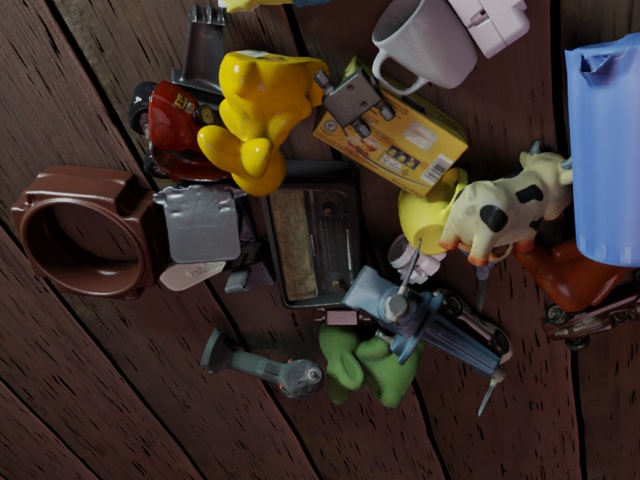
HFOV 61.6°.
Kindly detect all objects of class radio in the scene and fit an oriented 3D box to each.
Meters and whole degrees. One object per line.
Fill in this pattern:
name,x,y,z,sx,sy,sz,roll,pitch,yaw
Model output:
radio,-0.002,-0.002,0.784,0.131,0.073,0.229,-1,128,8

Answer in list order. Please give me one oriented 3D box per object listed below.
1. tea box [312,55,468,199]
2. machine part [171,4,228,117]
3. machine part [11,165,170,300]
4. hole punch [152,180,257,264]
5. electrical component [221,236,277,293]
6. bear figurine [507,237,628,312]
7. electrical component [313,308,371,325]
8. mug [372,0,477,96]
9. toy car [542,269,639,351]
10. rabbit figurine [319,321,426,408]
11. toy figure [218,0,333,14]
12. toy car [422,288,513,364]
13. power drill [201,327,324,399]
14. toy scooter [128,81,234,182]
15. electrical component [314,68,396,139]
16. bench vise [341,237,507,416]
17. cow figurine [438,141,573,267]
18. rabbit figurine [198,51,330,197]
tea box,0.087,-0.138,0.672,0.169,0.068,0.098,31,124,-14
machine part,-0.142,-0.217,0.657,0.084,0.039,0.138,20,135,-2
machine part,-0.343,-0.006,0.819,0.202,0.087,0.200,6,128,4
hole punch,-0.158,-0.031,0.788,0.142,0.092,0.115,-3,100,13
electrical component,-0.104,0.048,0.809,0.075,0.119,0.047,-16,123,16
bear figurine,0.382,0.004,0.733,0.196,0.132,0.120,-44,114,12
electrical component,0.041,0.110,0.870,0.102,0.078,0.045,-1,99,14
mug,0.117,-0.209,0.598,0.107,0.081,0.109,31,95,-26
toy car,0.450,0.114,0.831,0.202,0.053,0.089,-30,122,25
rabbit figurine,0.066,0.203,0.903,0.170,0.159,0.121,30,136,3
toy figure,-0.036,-0.290,0.565,0.180,0.082,0.089,0,109,17
toy car,0.232,0.144,0.880,0.201,0.056,0.073,37,130,-18
power drill,-0.093,0.215,0.922,0.207,0.086,0.232,12,160,3
toy scooter,-0.166,-0.125,0.696,0.135,0.075,0.183,15,152,-1
electrical component,0.038,-0.161,0.605,0.063,0.021,0.094,-33,113,27
bench vise,0.152,0.123,0.744,0.241,0.129,0.223,31,162,11
cow figurine,0.246,-0.050,0.673,0.195,0.086,0.127,-13,125,-32
rabbit figurine,-0.065,-0.125,0.628,0.122,0.162,0.173,14,120,7
